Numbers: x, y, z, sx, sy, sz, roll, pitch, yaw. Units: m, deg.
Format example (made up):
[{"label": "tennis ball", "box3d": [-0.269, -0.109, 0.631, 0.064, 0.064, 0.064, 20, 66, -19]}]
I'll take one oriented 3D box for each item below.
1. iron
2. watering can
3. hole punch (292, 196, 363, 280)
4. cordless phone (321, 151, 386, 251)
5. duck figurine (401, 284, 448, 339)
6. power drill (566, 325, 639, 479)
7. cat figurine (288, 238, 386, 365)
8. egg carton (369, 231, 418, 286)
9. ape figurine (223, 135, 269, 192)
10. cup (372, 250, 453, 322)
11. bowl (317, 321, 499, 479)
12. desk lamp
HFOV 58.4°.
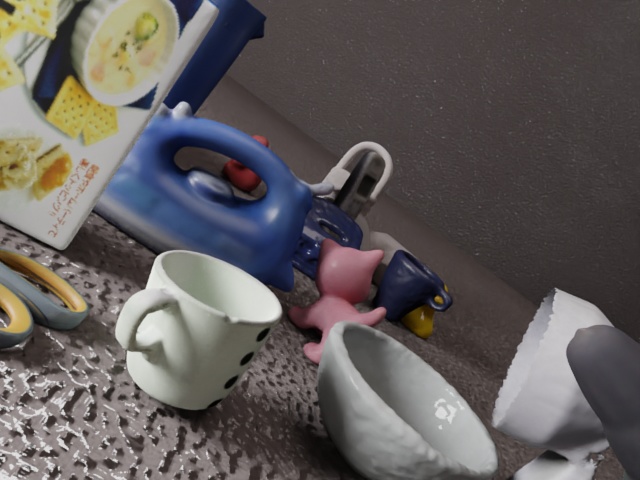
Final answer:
[{"label": "iron", "box3d": [-0.115, -0.057, 0.566, 0.259, 0.141, 0.118, 32, 13, -24]}, {"label": "watering can", "box3d": [0.053, -0.086, 1.017, 0.101, 0.194, 0.173, 36, 12, -6]}, {"label": "hole punch", "box3d": [0.007, 0.003, 0.809, 0.109, 0.091, 0.101, 34, 13, -15]}, {"label": "cordless phone", "box3d": [0.063, -0.046, 0.920, 0.094, 0.185, 0.148, 45, 14, 31]}, {"label": "duck figurine", "box3d": [0.168, 0.098, 0.925, 0.078, 0.086, 0.104, 33, 13, -21]}, {"label": "power drill", "box3d": [0.184, 0.191, 0.338, 0.229, 0.208, 0.076, 38, 12, 2]}, {"label": "cat figurine", "box3d": [0.027, 0.059, 0.597, 0.067, 0.117, 0.127, 29, 15, -33]}, {"label": "egg carton", "box3d": [0.120, 0.037, 1.054, 0.107, 0.069, 0.151, 41, 13, 16]}, {"label": "ape figurine", "box3d": [-0.118, -0.133, 0.950, 0.076, 0.092, 0.078, 42, 13, 20]}, {"label": "cup", "box3d": [0.133, 0.084, 0.856, 0.117, 0.095, 0.092, 45, 14, 32]}, {"label": "bowl", "box3d": [0.056, 0.146, 0.460, 0.168, 0.074, 0.167, 36, 12, -9]}, {"label": "desk lamp", "box3d": [0.202, 0.173, 0.443, 0.203, 0.213, 0.118, 40, 12, 12]}]
